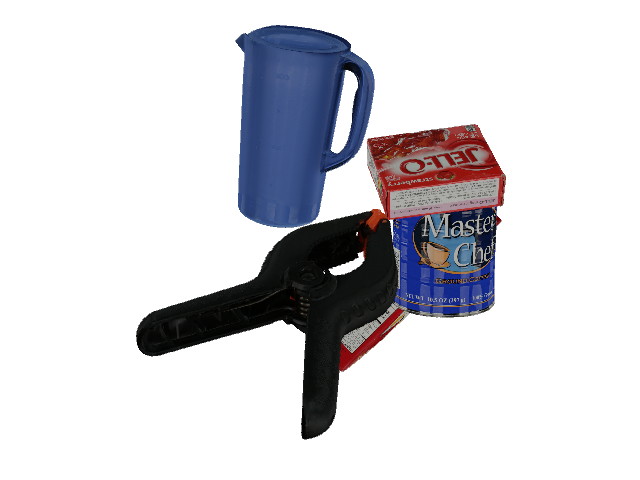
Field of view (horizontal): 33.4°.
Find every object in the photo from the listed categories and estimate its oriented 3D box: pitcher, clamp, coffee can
[{"bbox_3d":[-0.032,-0.141,1.350,0.144,0.243,0.149,-3,25,-22],"label":"pitcher"},{"bbox_3d":[-0.003,0.040,0.594,0.120,0.039,0.171,35,51,26],"label":"clamp"},{"bbox_3d":[0.121,-0.007,1.045,0.103,0.140,0.103,-1,15,0],"label":"coffee can"}]

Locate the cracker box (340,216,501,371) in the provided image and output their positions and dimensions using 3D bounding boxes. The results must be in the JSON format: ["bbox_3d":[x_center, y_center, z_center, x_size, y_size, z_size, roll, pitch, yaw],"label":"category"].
[{"bbox_3d":[0.098,0.042,1.270,0.214,0.072,0.163,-49,-9,33],"label":"cracker box"}]

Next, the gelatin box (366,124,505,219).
[{"bbox_3d":[0.084,-0.052,0.788,0.089,0.030,0.073,-8,37,-5],"label":"gelatin box"}]
